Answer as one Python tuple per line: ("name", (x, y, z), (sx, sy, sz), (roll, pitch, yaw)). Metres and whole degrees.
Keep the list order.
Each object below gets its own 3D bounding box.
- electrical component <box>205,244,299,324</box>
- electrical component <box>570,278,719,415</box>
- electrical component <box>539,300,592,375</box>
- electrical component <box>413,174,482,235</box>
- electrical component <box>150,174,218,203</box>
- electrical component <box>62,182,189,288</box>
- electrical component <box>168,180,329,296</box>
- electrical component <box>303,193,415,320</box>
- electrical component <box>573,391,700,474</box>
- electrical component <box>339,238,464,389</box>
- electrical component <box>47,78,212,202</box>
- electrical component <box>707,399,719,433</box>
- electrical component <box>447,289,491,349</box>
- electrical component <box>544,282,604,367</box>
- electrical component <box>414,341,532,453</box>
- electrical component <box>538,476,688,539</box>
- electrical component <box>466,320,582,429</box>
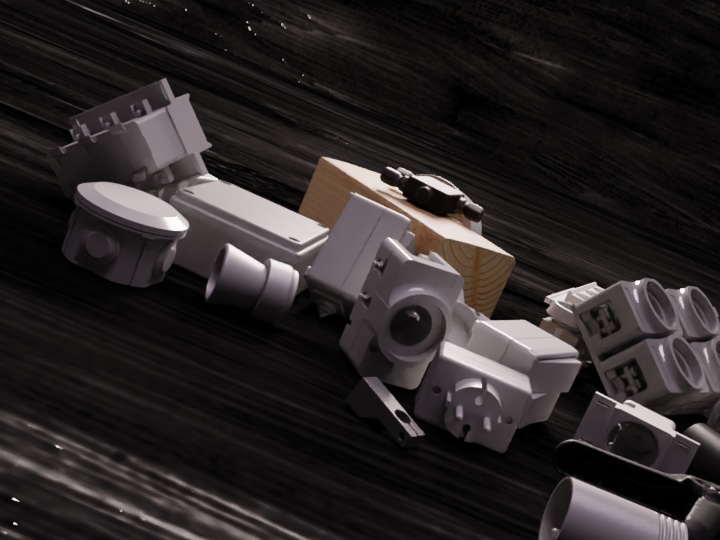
("electrical component", (-0.077, 0.011, 0.764), (0.055, 0.045, 0.045), (20, 13, -16))
("electrical component", (0.280, 0.072, 0.980), (0.186, 0.060, 0.105), (7, 57, -50))
("electrical component", (0.187, 0.061, 0.988), (0.066, 0.055, 0.048), (32, 15, 36))
("electrical component", (0.073, -0.041, 1.108), (0.108, 0.108, 0.060), (29, 8, 25))
("electrical component", (-0.156, -0.072, 0.964), (0.066, 0.047, 0.077), (30, 14, 29))
("electrical component", (-0.164, -0.026, 0.750), (0.080, 0.051, 0.080), (22, 13, -5))
("electrical component", (-0.091, -0.022, 0.850), (0.109, 0.056, 0.109), (24, 13, 7))
("electrical component", (0.000, 0.000, 0.849), (0.061, 0.096, 0.061), (26, -17, 12))
("electrical component", (0.203, 0.125, 0.789), (0.081, 0.042, 0.064), (27, 10, 17))
("electrical component", (0.030, 0.032, 0.757), (0.050, 0.089, 0.055), (17, 14, -23))
("electrical component", (-0.186, -0.094, 0.849), (0.121, 0.078, 0.063), (-11, 18, 40))
("electrical component", (0.336, 0.133, 0.898), (0.080, 0.080, 0.051), (16, 19, -27))
("electrical component", (0.065, 0.036, 0.854), (0.077, 0.044, 0.079), (16, 57, -28))
("electrical component", (0.230, 0.053, 1.079), (0.079, 0.063, 0.121), (27, 13, 20))
("electrical component", (0.073, 0.088, 0.700), (0.066, 0.047, 0.076), (23, 13, 1))
("electrical component", (0.143, 0.147, 0.584), (0.081, 0.043, 0.043), (23, 13, -2))
("electrical component", (0.118, 0.077, 0.791), (0.061, 0.061, 0.096), (30, 15, 30))
